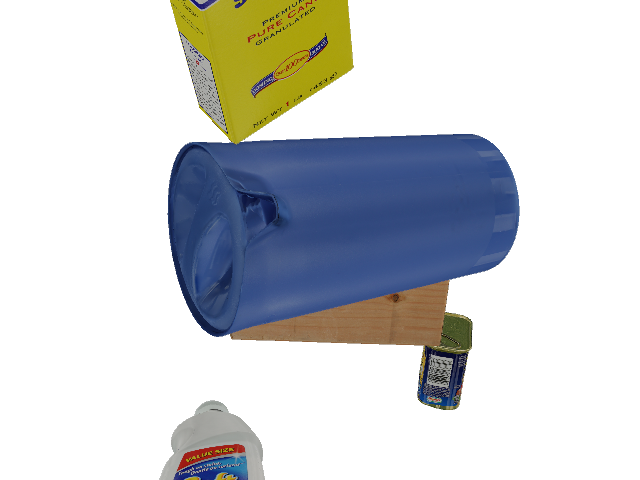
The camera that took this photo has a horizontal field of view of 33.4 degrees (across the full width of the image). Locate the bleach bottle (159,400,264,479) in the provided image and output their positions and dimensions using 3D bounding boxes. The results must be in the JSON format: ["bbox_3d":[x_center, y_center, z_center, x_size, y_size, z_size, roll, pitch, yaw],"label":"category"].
[{"bbox_3d":[-0.092,0.208,0.825,0.102,0.068,0.251,-3,27,-4],"label":"bleach bottle"}]

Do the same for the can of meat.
[{"bbox_3d":[0.150,0.146,1.298,0.057,0.084,0.102,9,21,5],"label":"can of meat"}]

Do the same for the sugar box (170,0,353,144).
[{"bbox_3d":[-0.033,-0.138,0.569,0.093,0.048,0.176,-36,-26,-15],"label":"sugar box"}]

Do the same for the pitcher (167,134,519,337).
[{"bbox_3d":[0.015,-0.013,0.785,0.242,0.145,0.149,-8,34,-27],"label":"pitcher"}]

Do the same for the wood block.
[{"bbox_3d":[0.014,0.046,1.053,0.206,0.091,0.090,3,15,-10],"label":"wood block"}]
